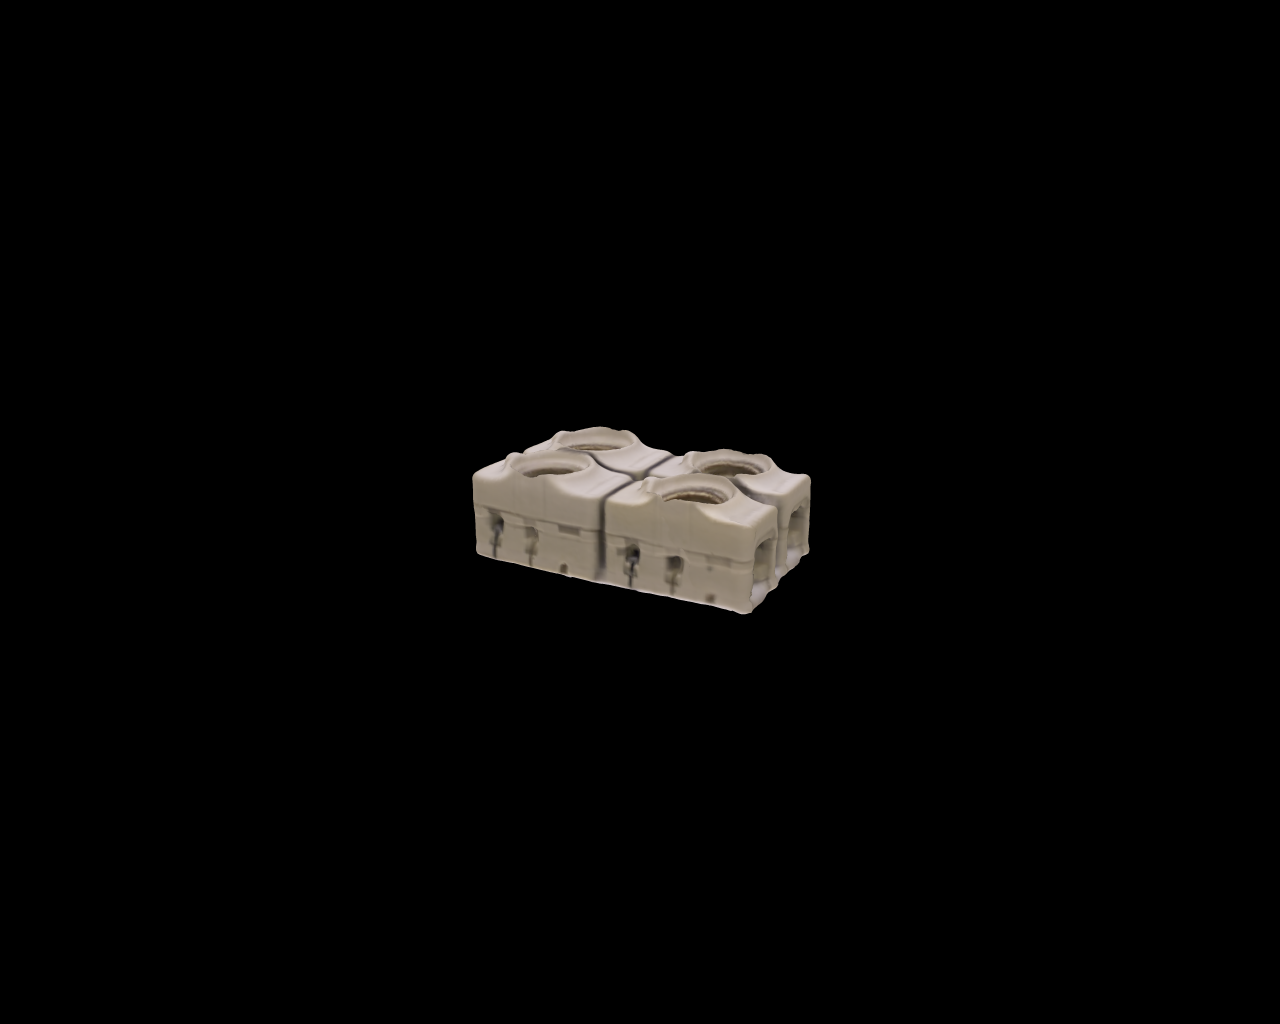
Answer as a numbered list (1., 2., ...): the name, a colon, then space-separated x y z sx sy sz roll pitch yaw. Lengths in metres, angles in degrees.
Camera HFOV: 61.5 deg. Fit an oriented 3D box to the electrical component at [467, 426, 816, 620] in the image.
1. electrical component: 0.001 -0.003 0.650 0.186 0.060 0.105 11 23 27
